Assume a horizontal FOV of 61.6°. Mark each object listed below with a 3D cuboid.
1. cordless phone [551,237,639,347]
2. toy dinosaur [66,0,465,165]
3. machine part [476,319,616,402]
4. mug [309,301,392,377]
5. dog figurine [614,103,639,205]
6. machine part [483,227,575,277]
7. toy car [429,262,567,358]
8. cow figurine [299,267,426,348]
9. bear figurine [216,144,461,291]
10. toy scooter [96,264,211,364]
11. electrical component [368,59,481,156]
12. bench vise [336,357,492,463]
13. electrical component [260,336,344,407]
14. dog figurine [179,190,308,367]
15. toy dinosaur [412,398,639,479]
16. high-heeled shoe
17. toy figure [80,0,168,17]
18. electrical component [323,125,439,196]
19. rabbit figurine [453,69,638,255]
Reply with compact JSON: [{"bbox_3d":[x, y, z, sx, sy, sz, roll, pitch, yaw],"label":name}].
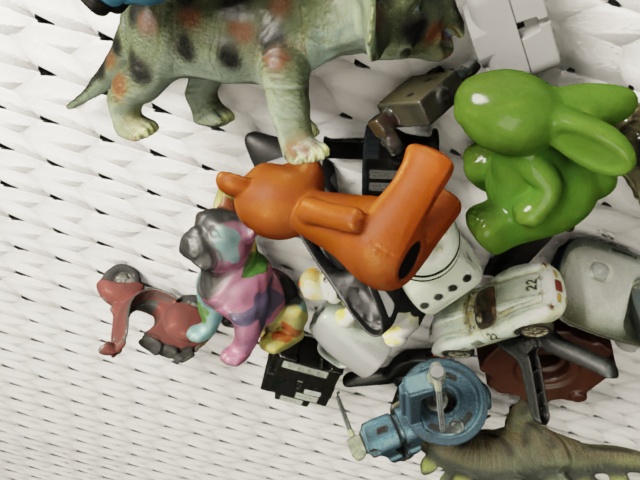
[{"bbox_3d":[0.328,0.093,0.584,0.147,0.184,0.088,19,129,-7],"label":"cordless phone"},{"bbox_3d":[-0.086,-0.179,0.468,0.405,0.131,0.192,8,115,15],"label":"toy dinosaur"},{"bbox_3d":[0.309,0.160,0.742,0.179,0.056,0.179,6,132,6],"label":"machine part"},{"bbox_3d":[0.034,0.135,0.763,0.107,0.081,0.109,38,134,-9],"label":"mug"},{"bbox_3d":[0.344,-0.028,0.487,0.190,0.172,0.121,25,122,-22],"label":"dog figurine"},{"bbox_3d":[0.238,-0.007,0.612,0.084,0.039,0.138,14,132,-9],"label":"machine part"},{"bbox_3d":[0.199,0.087,0.637,0.056,0.073,0.202,21,148,-25],"label":"toy car"},{"bbox_3d":[0.061,0.067,0.694,0.167,0.068,0.098,25,127,-17],"label":"cow figurine"},{"bbox_3d":[0.013,-0.038,0.499,0.196,0.132,0.120,30,171,30],"label":"bear figurine"},{"bbox_3d":[-0.239,0.122,0.758,0.184,0.135,0.075,30,130,-18],"label":"toy scooter"},{"bbox_3d":[0.094,-0.123,0.495,0.078,0.102,0.045,11,139,52],"label":"electrical component"},{"bbox_3d":[0.133,0.226,0.733,0.224,0.129,0.240,-12,146,2],"label":"bench vise"},{"bbox_3d":[-0.030,0.208,0.852,0.115,0.058,0.134,19,134,-4],"label":"electrical component"},{"bbox_3d":[-0.088,0.036,0.672,0.109,0.191,0.219,28,119,40],"label":"dog figurine"},{"bbox_3d":[0.300,0.320,0.796,0.472,0.199,0.104,-11,133,22],"label":"toy dinosaur"},{"bbox_3d":[-0.001,-0.002,0.589,0.248,0.145,0.086,38,128,-25],"label":"high-heeled shoe"},{"bbox_3d":[-0.095,-0.216,0.360,0.180,0.082,0.089,-29,133,28],"label":"toy figure"},{"bbox_3d":[0.061,-0.081,0.558,0.119,0.048,0.074,5,151,3],"label":"electrical component"},{"bbox_3d":[0.183,-0.075,0.463,0.159,0.121,0.170,-4,147,36],"label":"rabbit figurine"}]
